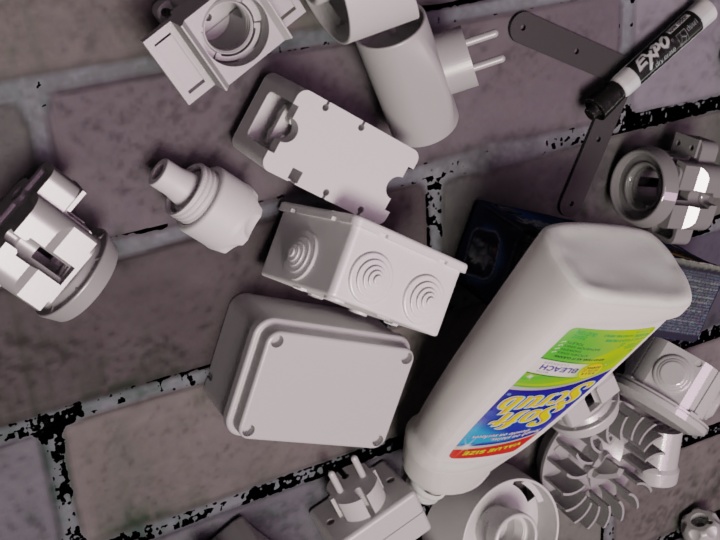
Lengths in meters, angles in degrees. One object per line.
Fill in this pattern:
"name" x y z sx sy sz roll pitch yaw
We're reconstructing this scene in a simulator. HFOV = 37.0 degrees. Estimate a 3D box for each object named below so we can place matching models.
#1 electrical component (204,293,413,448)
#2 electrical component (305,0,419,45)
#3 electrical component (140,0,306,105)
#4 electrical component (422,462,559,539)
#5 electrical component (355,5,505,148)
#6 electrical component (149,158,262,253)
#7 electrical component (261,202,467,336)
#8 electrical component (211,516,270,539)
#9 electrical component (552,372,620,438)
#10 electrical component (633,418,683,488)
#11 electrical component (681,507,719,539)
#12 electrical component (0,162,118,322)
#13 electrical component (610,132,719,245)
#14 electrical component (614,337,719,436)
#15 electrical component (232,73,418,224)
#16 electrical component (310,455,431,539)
"electrical component" -0.031 0.065 0.680 0.113 0.057 0.078 10 105 -32
"electrical component" -0.004 -0.172 0.571 0.064 0.099 0.099 -28 122 -9
"electrical component" -0.075 -0.131 0.567 0.081 0.064 0.042 -40 124 -9
"electrical component" 0.100 0.196 0.821 0.099 0.064 0.099 -4 99 -29
"electrical component" 0.045 -0.120 0.632 0.079 0.043 0.077 -17 136 9
"electrical component" -0.090 -0.040 0.610 0.062 0.043 0.043 33 92 -34
"electrical component" 0.000 0.000 0.645 0.100 0.100 0.048 22 86 -35
"electrical component" -0.070 0.212 0.718 0.061 0.062 0.096 -40 124 -9
"electrical component" 0.158 0.087 0.796 0.078 0.058 0.057 -36 121 -12
"electrical component" 0.244 0.149 0.882 0.040 0.040 0.046 -1 106 -29
"electrical component" 0.307 0.242 0.960 0.035 0.035 0.061 -32 126 -14
"electrical component" -0.167 -0.009 0.572 0.078 0.058 0.057 -50 122 -2
"electrical component" 0.217 -0.058 0.767 0.057 0.058 0.078 1 111 -33
"electrical component" 0.240 0.089 0.830 0.080 0.080 0.051 34 87 -35
"electrical component" -0.022 -0.071 0.627 0.089 0.056 0.050 25 97 -34
"electrical component" 0.001 0.160 0.745 0.066 0.047 0.076 -32 122 -14
